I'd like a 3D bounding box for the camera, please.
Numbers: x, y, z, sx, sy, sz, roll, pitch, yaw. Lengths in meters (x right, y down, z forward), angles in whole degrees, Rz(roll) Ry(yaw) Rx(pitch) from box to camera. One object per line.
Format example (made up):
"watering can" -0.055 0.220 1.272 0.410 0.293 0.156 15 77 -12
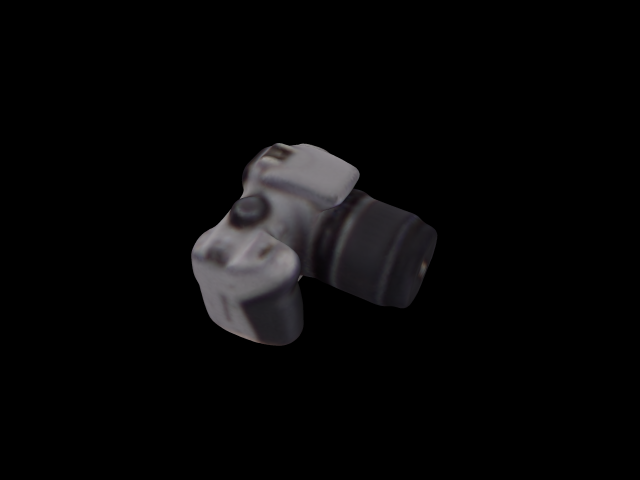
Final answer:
"camera" 0.004 0.001 0.400 0.136 0.101 0.143 22 52 18
